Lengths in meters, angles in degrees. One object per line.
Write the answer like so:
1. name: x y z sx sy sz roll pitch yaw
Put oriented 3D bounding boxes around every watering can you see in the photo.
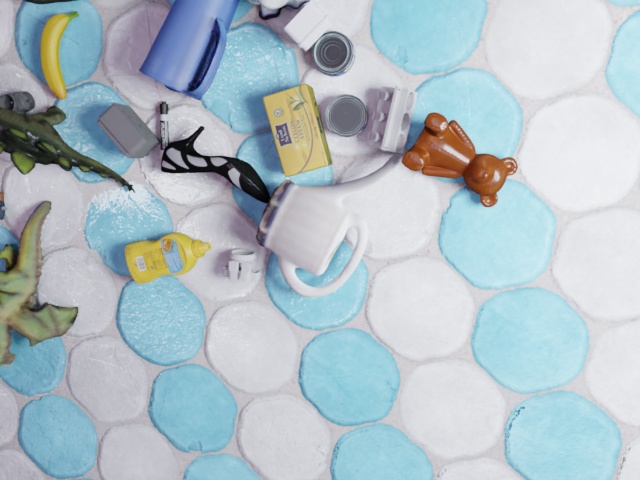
1. watering can: 0.003 -0.053 1.047 0.225 0.105 0.344 28 102 7

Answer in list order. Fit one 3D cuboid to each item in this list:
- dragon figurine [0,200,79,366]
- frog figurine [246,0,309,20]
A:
1. dragon figurine: -0.691 0.131 1.228 0.241 0.123 0.410 40 90 -15
2. frog figurine: -0.093 -0.494 0.979 0.137 0.160 0.122 5 98 11
